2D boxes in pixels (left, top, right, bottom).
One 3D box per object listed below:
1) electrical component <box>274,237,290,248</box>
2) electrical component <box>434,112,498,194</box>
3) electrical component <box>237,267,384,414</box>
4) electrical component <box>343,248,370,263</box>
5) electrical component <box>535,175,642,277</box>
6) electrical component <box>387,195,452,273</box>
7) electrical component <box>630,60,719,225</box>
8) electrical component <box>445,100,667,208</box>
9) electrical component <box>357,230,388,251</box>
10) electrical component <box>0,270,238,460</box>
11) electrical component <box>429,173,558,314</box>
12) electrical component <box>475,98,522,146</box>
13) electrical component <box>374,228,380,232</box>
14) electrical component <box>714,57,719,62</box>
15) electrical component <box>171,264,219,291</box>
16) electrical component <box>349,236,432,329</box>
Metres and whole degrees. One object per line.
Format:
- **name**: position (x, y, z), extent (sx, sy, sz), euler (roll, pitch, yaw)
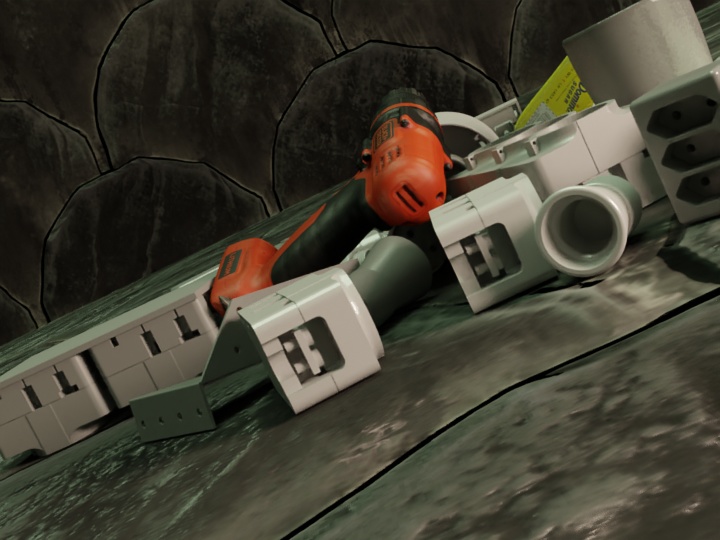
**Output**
- **electrical component**: position (-0.079, 0.010, 0.936), extent (0.100, 0.048, 0.100), euler (-26, 7, -5)
- **electrical component**: position (0.069, -0.074, 0.848), extent (0.099, 0.099, 0.064), euler (-24, 13, 11)
- **electrical component**: position (-0.025, 0.034, 0.558), extent (0.056, 0.050, 0.089), euler (-27, 7, -9)
- **electrical component**: position (0.000, 0.000, 0.788), extent (0.061, 0.035, 0.035), euler (-19, 9, 26)
- **electrical component**: position (0.117, -0.025, 0.536), extent (0.044, 0.044, 0.065), euler (-22, 4, 30)
- **electrical component**: position (0.051, -0.027, 0.767), extent (0.043, 0.043, 0.081), euler (-23, 8, 24)
- **electrical component**: position (0.180, -0.070, 0.530), extent (0.047, 0.065, 0.077), euler (-19, 9, 44)
- **electrical component**: position (0.124, -0.061, 0.680), extent (0.089, 0.061, 0.150), euler (-27, 7, -13)
- **electrical component**: position (0.017, -0.016, 0.843), extent (0.061, 0.035, 0.035), euler (-24, 7, -9)
- **electrical component**: position (-0.172, 0.069, 0.786), extent (0.186, 0.060, 0.105), euler (-24, 7, 12)
- **electrical component**: position (0.074, -0.017, 0.583), extent (0.056, 0.050, 0.089), euler (-25, 8, 5)
- **electrical component**: position (0.096, -0.083, 0.929), extent (0.121, 0.078, 0.063), euler (-25, 29, 6)
- **electrical component**: position (0.011, -0.034, 0.943), extent (0.077, 0.047, 0.066), euler (-19, 9, 42)
- **electrical component**: position (0.245, -0.118, 0.766), extent (0.065, 0.044, 0.044), euler (-32, 8, -13)
- **electrical component**: position (-0.139, 0.024, 1.053), extent (0.066, 0.047, 0.077), euler (-28, 8, -21)
- **electrical component**: position (0.009, 0.013, 0.638), extent (0.044, 0.044, 0.065), euler (-20, 14, 41)
